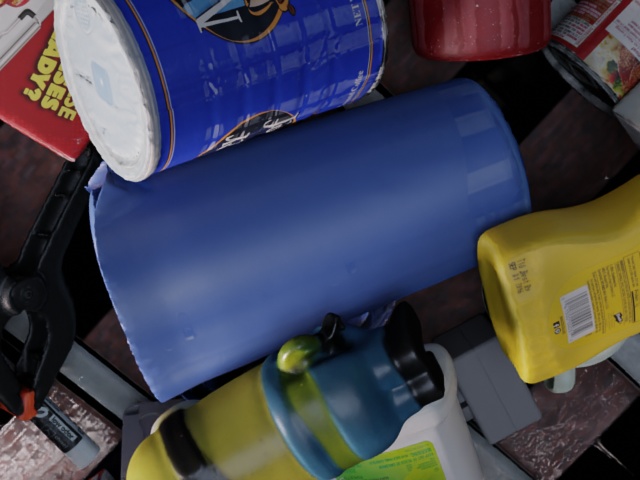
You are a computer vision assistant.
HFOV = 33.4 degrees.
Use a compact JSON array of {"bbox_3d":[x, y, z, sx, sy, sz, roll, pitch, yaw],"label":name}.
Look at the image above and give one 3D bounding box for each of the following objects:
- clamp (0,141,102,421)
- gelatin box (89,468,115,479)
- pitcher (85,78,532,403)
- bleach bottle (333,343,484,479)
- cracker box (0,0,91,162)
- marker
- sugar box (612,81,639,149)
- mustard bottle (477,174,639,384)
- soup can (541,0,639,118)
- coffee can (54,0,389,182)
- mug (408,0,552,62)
[{"bbox_3d":[-0.175,0.021,0.639,0.120,0.039,0.171,-19,118,-33],"label":"clamp"},{"bbox_3d":[-0.146,0.208,0.705,0.073,0.030,0.089,-35,104,3],"label":"gelatin box"},{"bbox_3d":[-0.004,0.001,0.630,0.242,0.149,0.145,-19,80,-5],"label":"pitcher"},{"bbox_3d":[0.074,0.187,0.689,0.103,0.068,0.251,-15,119,17],"label":"bleach bottle"},{"bbox_3d":[-0.177,-0.168,0.562,0.213,0.072,0.164,33,99,-34],"label":"cracker box"},{"bbox_3d":[-0.188,0.099,0.680,0.020,0.020,0.121,-40,104,4],"label":"marker"},{"bbox_3d":[0.259,-0.052,0.650,0.093,0.048,0.176,-45,128,6],"label":"sugar box"},{"bbox_3d":[0.187,0.006,0.596,0.191,0.058,0.096,-21,122,-4],"label":"mustard bottle"},{"bbox_3d":[0.192,-0.133,0.643,0.068,0.068,0.102,42,95,-14],"label":"soup can"},{"bbox_3d":[-0.051,-0.101,0.550,0.140,0.103,0.103,-23,106,-26],"label":"coffee can"},{"bbox_3d":[0.100,-0.154,0.625,0.117,0.093,0.081,-21,114,-37],"label":"mug"}]
